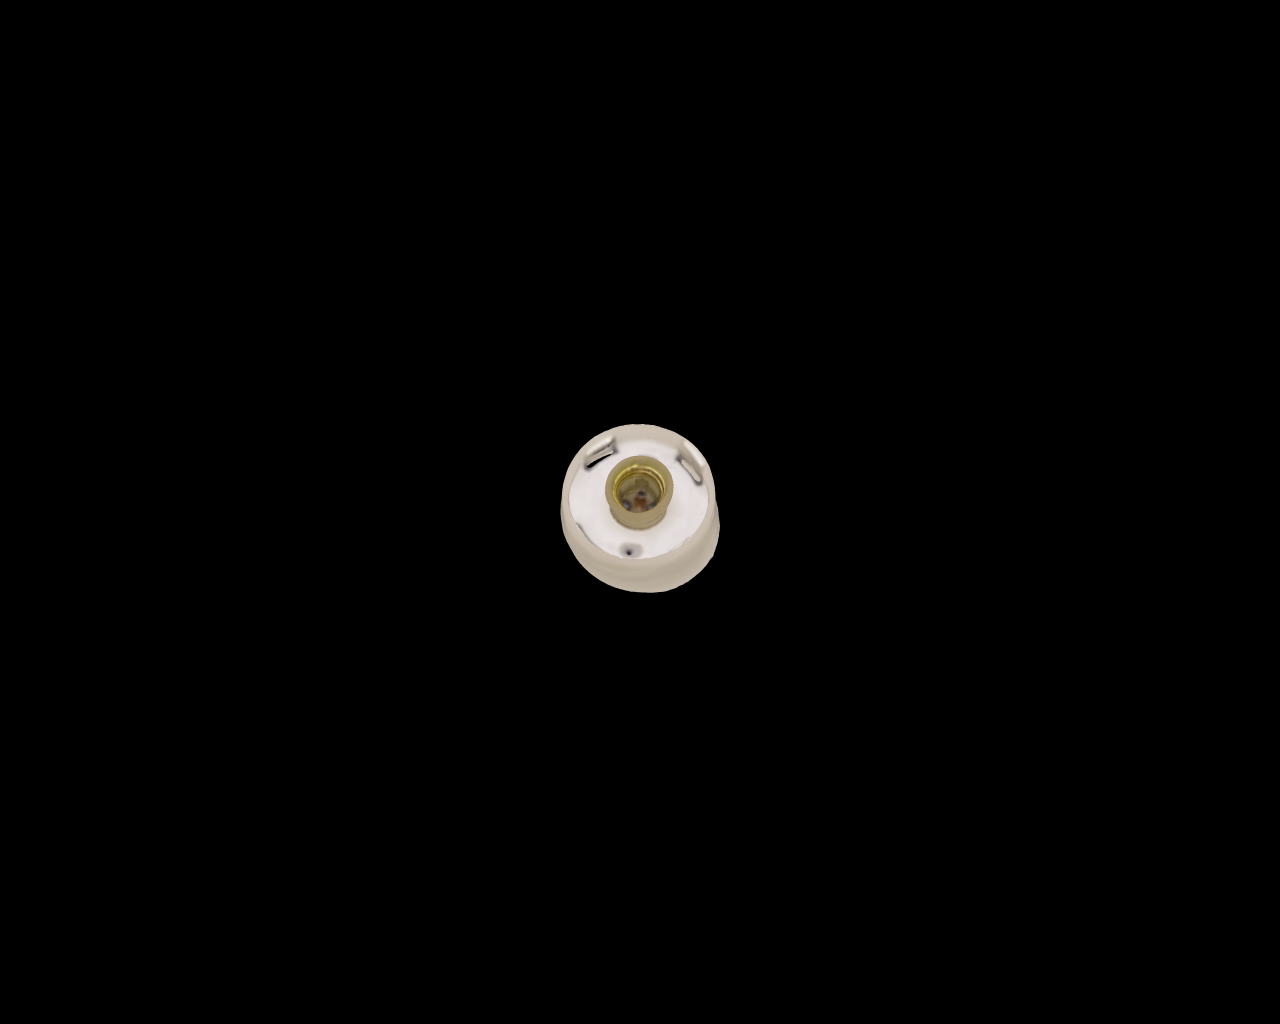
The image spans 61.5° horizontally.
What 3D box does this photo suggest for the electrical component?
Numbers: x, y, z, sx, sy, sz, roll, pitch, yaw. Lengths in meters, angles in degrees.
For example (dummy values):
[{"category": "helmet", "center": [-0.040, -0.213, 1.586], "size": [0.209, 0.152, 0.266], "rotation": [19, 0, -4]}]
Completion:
[{"category": "electrical component", "center": [0.001, -0.003, 0.650], "size": [0.099, 0.099, 0.064], "rotation": [0, -25, 0]}]
